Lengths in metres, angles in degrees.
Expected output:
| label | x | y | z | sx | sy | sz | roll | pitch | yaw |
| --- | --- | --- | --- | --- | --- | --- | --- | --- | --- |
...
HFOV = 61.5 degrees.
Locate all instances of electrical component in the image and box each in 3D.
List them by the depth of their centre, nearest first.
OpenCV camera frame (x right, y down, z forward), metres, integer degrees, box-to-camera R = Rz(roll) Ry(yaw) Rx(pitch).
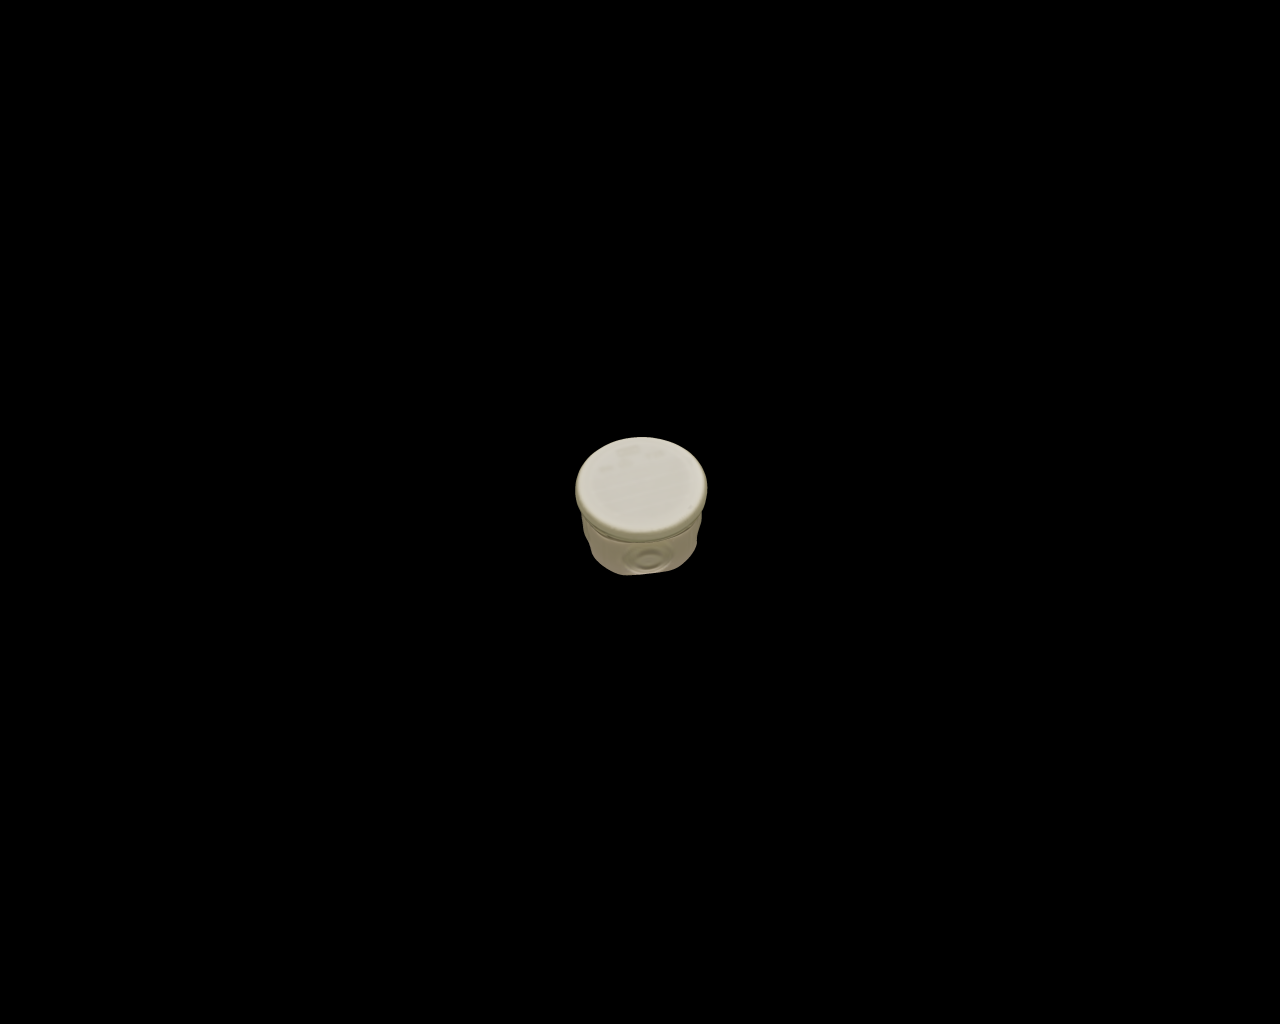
| label | x | y | z | sx | sy | sz | roll | pitch | yaw |
| --- | --- | --- | --- | --- | --- | --- | --- | --- | --- |
| electrical component | 0.001 | -0.003 | 0.650 | 0.080 | 0.080 | 0.050 | 0 | -40 | 0 |
